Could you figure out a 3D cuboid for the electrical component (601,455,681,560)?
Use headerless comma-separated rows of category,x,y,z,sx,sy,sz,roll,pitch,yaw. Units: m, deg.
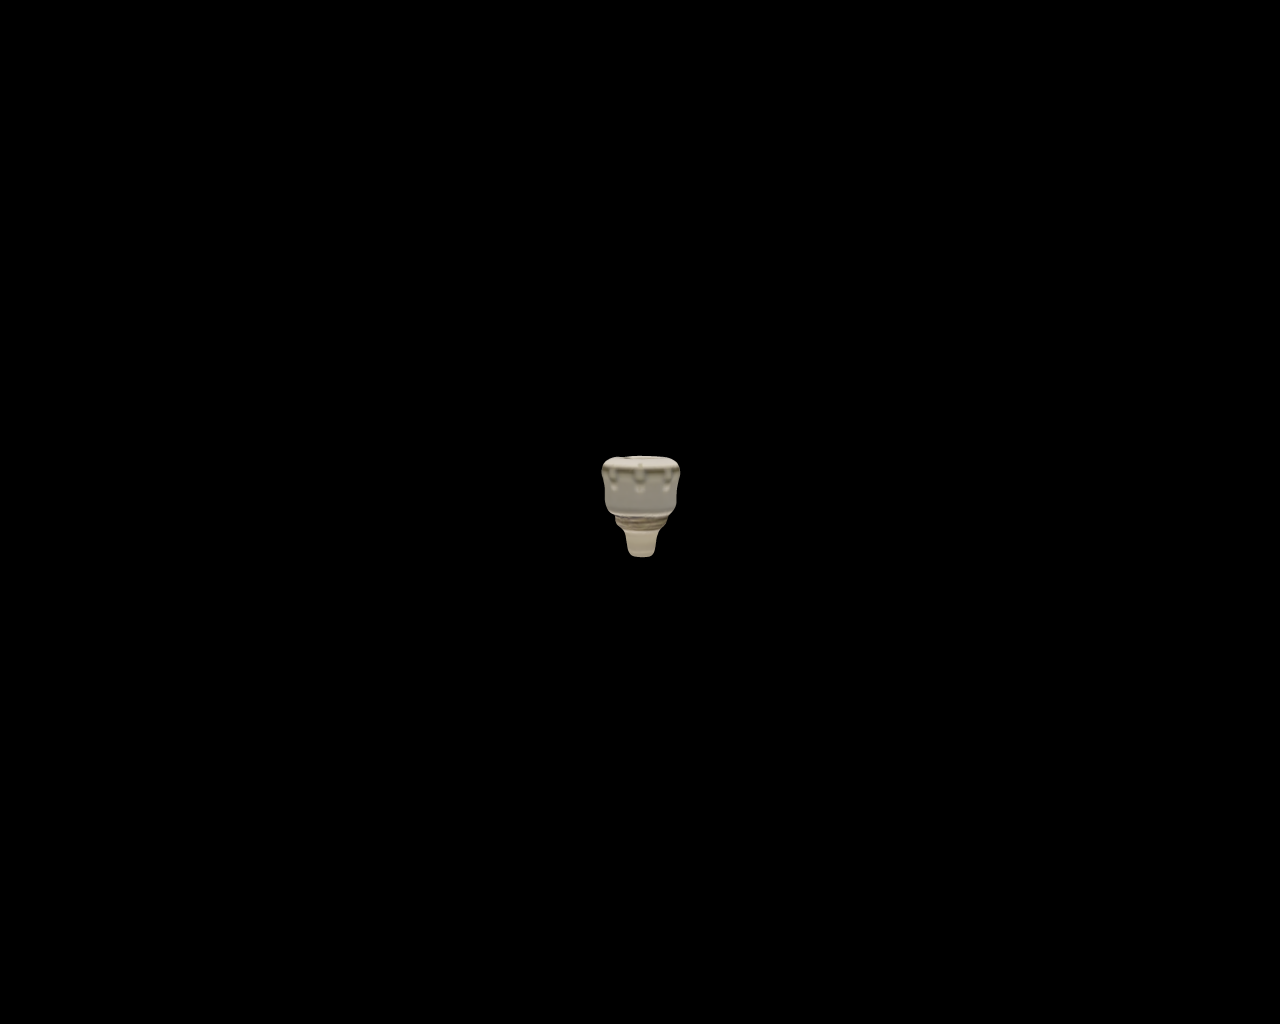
electrical component,0.001,-0.003,0.650,0.048,0.062,0.048,0,7,0
